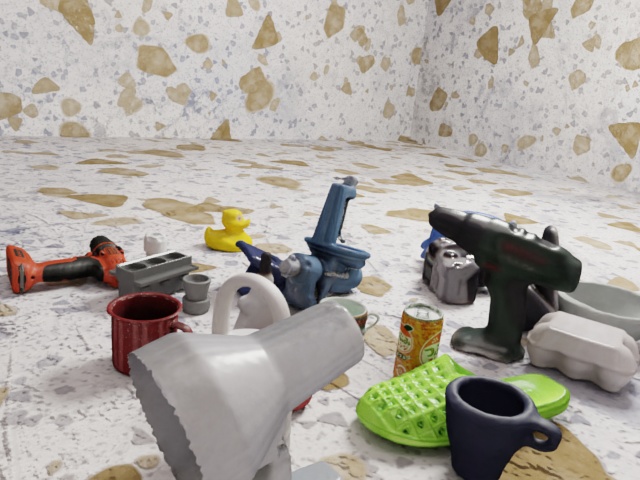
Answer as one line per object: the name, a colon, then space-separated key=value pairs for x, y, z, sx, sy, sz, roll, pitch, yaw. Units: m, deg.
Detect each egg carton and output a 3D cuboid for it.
egg carton: x=0.385 y=0.161 z=0.842 sx=0.149 sy=0.069 sz=0.107 roll=16 pitch=19 yaw=30

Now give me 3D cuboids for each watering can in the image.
watering can: x=-0.075 y=0.130 z=0.573 sx=0.100 sy=0.194 sz=0.173 roll=10 pitch=17 yaw=13

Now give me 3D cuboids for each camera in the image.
camera: x=0.281 y=0.053 z=1.109 sx=0.137 sy=0.101 sz=0.143 roll=3 pitch=17 yaw=-10

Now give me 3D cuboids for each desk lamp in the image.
desk lamp: x=-0.043 y=0.158 z=0.456 sx=0.204 sy=0.213 sz=0.117 roll=-8 pitch=21 yaw=-37

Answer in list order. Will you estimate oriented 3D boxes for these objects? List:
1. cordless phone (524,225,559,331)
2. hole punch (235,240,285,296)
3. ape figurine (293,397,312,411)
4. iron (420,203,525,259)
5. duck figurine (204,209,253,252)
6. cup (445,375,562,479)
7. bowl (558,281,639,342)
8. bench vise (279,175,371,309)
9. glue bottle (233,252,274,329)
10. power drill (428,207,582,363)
cordless phone: x=0.385 y=0.058 z=0.980 sx=0.094 sy=0.185 sz=0.148 roll=9 pitch=17 yaw=10
hole punch: x=-0.097 y=0.049 z=1.011 sx=0.101 sy=0.091 sz=0.108 roll=-2 pitch=19 yaw=-25
ape figurine: x=-0.041 y=0.152 z=0.687 sx=0.078 sy=0.092 sz=0.075 roll=-8 pitch=21 yaw=-37
iron: x=0.348 y=0.005 z=1.219 sx=0.258 sy=0.141 sz=0.119 roll=8 pitch=17 yaw=7
duck figurine: x=-0.195 y=-0.025 z=1.231 sx=0.104 sy=0.086 sz=0.077 roll=4 pitch=17 yaw=-7
cup: x=0.180 y=0.204 z=0.584 sx=0.117 sy=0.095 sz=0.092 roll=17 pitch=20 yaw=34
bowl: x=0.478 y=0.130 z=0.964 sx=0.167 sy=0.075 sz=0.167 roll=5 pitch=17 yaw=-1
bench vise: x=0.020 y=0.006 z=0.970 sx=0.121 sy=0.220 sz=0.208 roll=11 pitch=18 yaw=17
glue bottle: x=-0.074 y=0.097 z=0.717 sx=0.078 sy=0.173 sz=0.037 roll=-5 pitch=20 yaw=-30
power drill: x=0.261 y=0.068 z=0.864 sx=0.229 sy=0.208 sz=0.076 roll=12 pitch=18 yaw=20
